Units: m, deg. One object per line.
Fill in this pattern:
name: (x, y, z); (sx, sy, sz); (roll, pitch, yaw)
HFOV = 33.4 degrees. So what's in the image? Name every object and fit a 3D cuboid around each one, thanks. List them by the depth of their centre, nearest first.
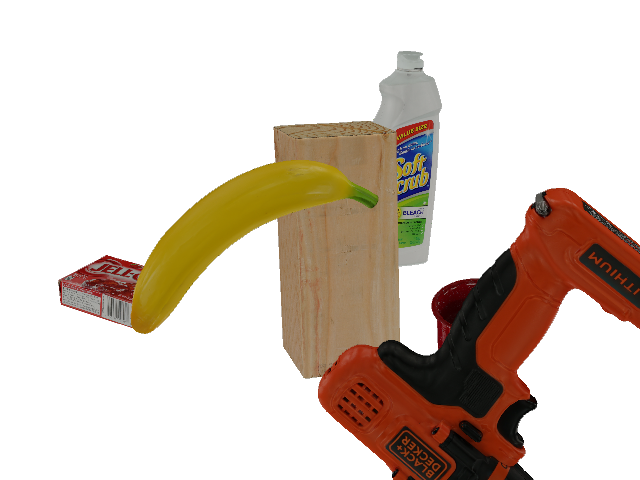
power drill: (0.118, 0.080, 0.582); (0.184, 0.188, 0.057); (40, 14, -1)
banana: (-0.060, -0.004, 0.737); (0.198, 0.069, 0.037); (-28, 17, 7)
wood block: (0.015, 0.005, 0.931); (0.090, 0.206, 0.091); (-5, 13, -12)
gelatin box: (-0.191, 0.046, 1.012); (0.089, 0.030, 0.073); (15, 25, 23)
mug: (0.169, 0.092, 1.119); (0.093, 0.081, 0.117); (14, 38, 27)
bleach bottle: (0.089, -0.096, 1.263); (0.102, 0.251, 0.068); (-3, 19, -19)
